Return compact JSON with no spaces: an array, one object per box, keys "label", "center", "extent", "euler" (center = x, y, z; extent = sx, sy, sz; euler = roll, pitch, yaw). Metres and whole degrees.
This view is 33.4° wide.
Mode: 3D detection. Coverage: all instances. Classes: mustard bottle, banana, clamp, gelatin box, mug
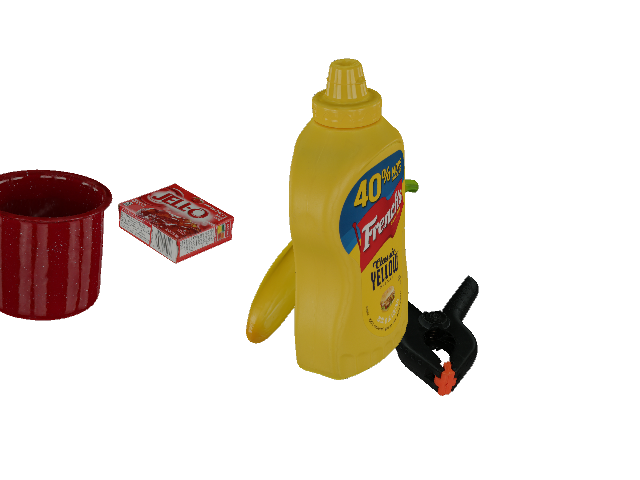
[{"label":"mustard bottle","center":[0.018,-0.017,0.656],"extent":[0.058,0.192,0.096],"euler":[15,32,31]},{"label":"banana","center":[0.005,0.009,0.887],"extent":[0.037,0.198,0.069],"euler":[47,-1,38]},{"label":"clamp","center":[0.119,0.085,1.056],"extent":[0.120,0.039,0.171],"euler":[-9,38,-10]},{"label":"gelatin box","center":[-0.140,-0.019,1.032],"extent":[0.089,0.030,0.073],"euler":[30,37,33]},{"label":"mug","center":[-0.207,0.005,0.750],"extent":[0.117,0.081,0.093],"euler":[-6,27,-29]}]
